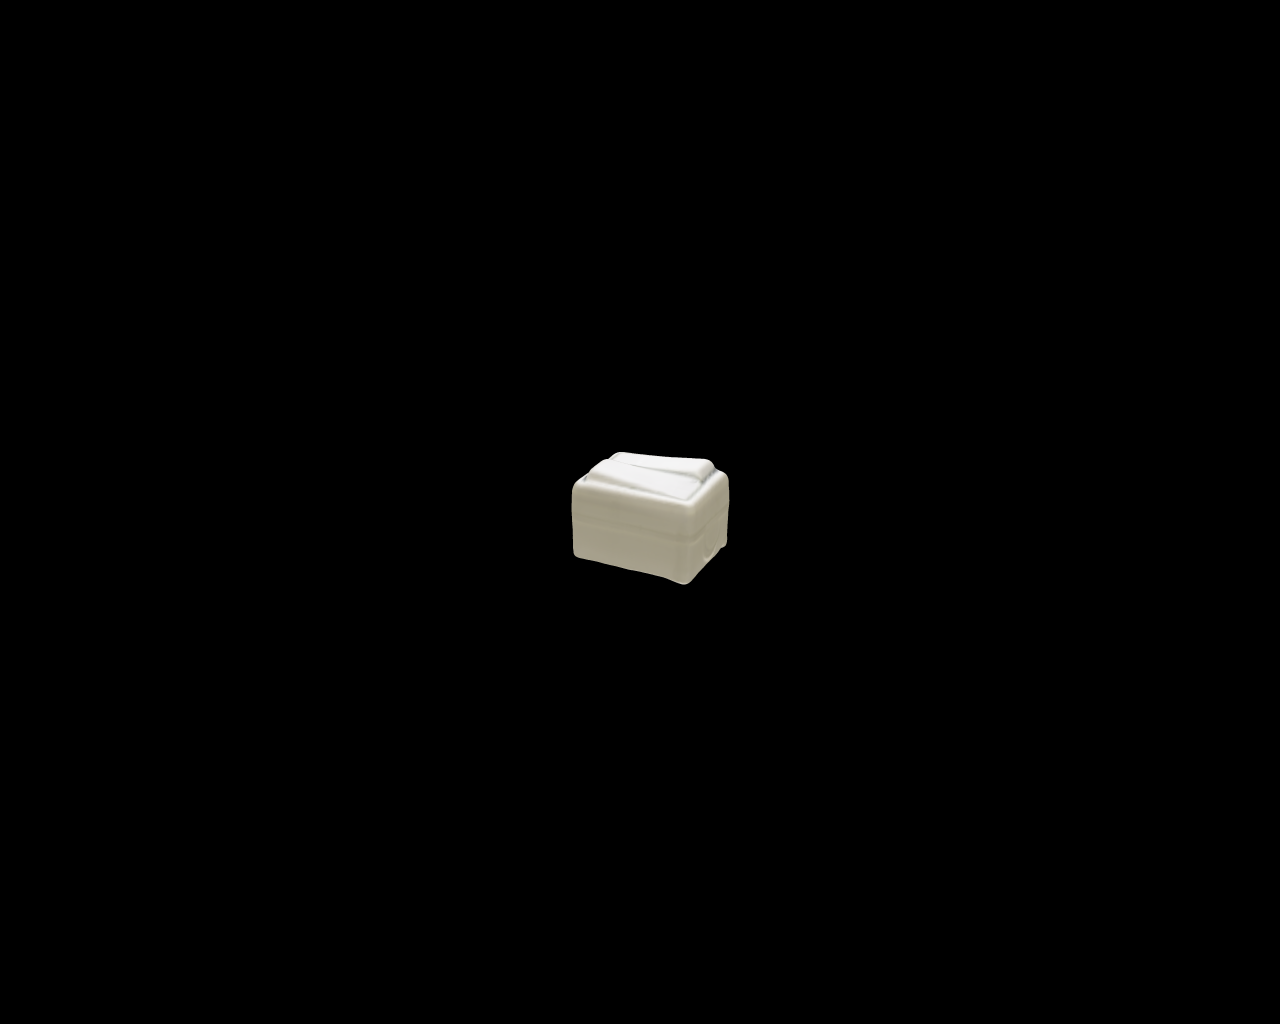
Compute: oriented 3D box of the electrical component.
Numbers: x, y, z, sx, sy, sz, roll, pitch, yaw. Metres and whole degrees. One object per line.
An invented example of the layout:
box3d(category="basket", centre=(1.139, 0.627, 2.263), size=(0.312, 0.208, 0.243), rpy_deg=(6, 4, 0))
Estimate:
box3d(category="electrical component", centre=(0.001, -0.003, 0.650), size=(0.096, 0.061, 0.062), rpy_deg=(12, 28, 25))
